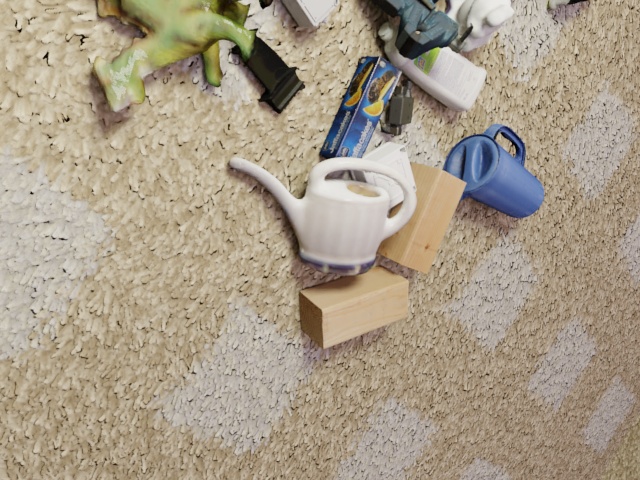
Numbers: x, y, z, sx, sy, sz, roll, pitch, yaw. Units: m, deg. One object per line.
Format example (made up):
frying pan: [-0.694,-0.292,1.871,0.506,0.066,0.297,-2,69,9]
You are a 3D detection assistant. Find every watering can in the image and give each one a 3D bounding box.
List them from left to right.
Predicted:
watering can: [0.003,-0.047,0.934,0.347,0.106,0.220,4,115,-12]

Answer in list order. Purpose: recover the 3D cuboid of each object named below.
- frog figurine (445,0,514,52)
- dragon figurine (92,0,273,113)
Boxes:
frog figurine: [0.313,-0.424,0.979,0.138,0.161,0.121,-52,127,-8]
dragon figurine: [-0.195,-0.362,0.712,0.241,0.123,0.409,17,94,-27]
